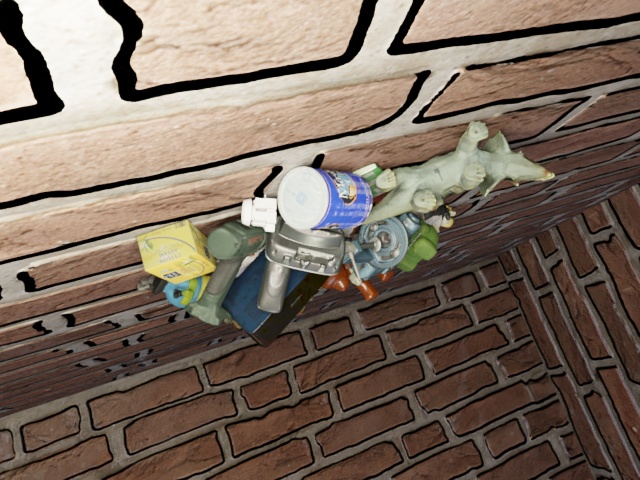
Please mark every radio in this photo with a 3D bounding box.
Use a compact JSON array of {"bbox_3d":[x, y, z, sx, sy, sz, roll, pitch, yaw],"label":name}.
[{"bbox_3d":[-0.090,0.091,1.103,0.229,0.131,0.073,-47,143,-16],"label":"radio"}]

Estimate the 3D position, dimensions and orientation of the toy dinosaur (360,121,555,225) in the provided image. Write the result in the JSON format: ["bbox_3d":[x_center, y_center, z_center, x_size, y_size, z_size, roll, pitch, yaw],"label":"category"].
[{"bbox_3d":[0.231,-0.112,1.051,0.405,0.131,0.192,-20,166,13],"label":"toy dinosaur"}]

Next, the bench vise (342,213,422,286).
[{"bbox_3d":[0.106,0.023,1.157,0.223,0.129,0.240,-36,163,32],"label":"bench vise"}]

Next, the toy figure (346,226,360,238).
[{"bbox_3d":[0.054,-0.027,1.263,0.154,0.057,0.064,-14,-156,-39],"label":"toy figure"}]

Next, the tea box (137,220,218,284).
[{"bbox_3d":[-0.259,0.026,0.997,0.098,0.068,0.169,-20,168,0],"label":"tea box"}]

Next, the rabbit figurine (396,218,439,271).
[{"bbox_3d":[0.201,-0.037,1.287,0.121,0.170,0.159,-36,-160,56],"label":"rabbit figurine"}]

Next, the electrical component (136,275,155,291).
[{"bbox_3d":[-0.363,0.092,1.212,0.094,0.021,0.063,-10,163,-37],"label":"electrical component"}]

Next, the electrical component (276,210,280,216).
[{"bbox_3d":[-0.032,-0.040,1.054,0.119,0.075,0.047,-20,166,-11],"label":"electrical component"}]

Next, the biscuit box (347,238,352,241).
[{"bbox_3d":[-0.012,0.030,1.392,0.203,0.063,0.059,-15,168,-19],"label":"biscuit box"}]

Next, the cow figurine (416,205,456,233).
[{"bbox_3d":[0.307,-0.071,1.437,0.167,0.068,0.098,-10,132,-42],"label":"cow figurine"}]

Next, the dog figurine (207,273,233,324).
[{"bbox_3d":[-0.293,0.107,1.283,0.173,0.121,0.190,-2,150,37],"label":"dog figurine"}]

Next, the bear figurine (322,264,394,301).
[{"bbox_3d":[0.075,0.096,1.386,0.196,0.132,0.120,-13,142,-52],"label":"bear figurine"}]

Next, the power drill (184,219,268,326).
[{"bbox_3d":[-0.161,0.054,1.014,0.207,0.086,0.232,-59,169,5],"label":"power drill"}]

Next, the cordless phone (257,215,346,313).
[{"bbox_3d":[-0.036,0.056,0.988,0.147,0.184,0.089,13,-173,-9],"label":"cordless phone"}]

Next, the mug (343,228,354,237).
[{"bbox_3d":[0.002,-0.029,1.137,0.109,0.080,0.107,-18,176,-39],"label":"mug"}]

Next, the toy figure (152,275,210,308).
[{"bbox_3d":[-0.255,0.107,1.128,0.180,0.082,0.089,25,132,-31],"label":"toy figure"}]

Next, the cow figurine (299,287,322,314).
[{"bbox_3d":[-0.083,0.116,1.283,0.195,0.127,0.085,-11,170,27],"label":"cow figurine"}]

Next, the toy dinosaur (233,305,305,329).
[{"bbox_3d":[-0.106,0.126,1.450,0.472,0.105,0.199,-14,-164,-5],"label":"toy dinosaur"}]
